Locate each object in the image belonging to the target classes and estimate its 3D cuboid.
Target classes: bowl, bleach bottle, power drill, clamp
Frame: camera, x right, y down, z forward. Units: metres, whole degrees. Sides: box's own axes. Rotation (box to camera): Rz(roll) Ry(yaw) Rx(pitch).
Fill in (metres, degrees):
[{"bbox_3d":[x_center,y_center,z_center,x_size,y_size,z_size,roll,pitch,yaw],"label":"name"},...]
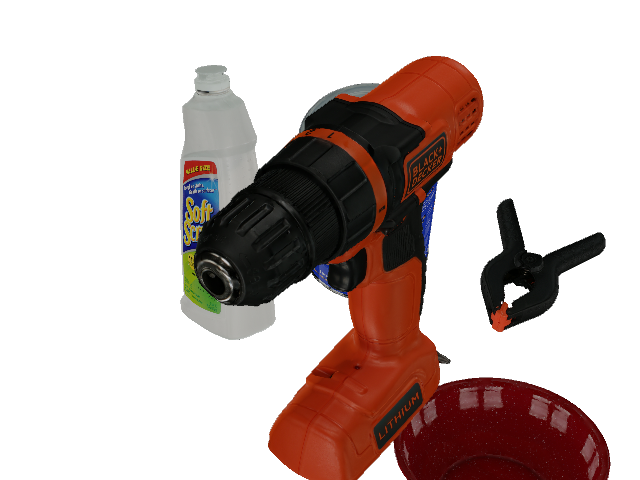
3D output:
[{"bbox_3d":[0.136,0.176,0.819,0.162,0.055,0.162,0,33,0],"label":"bowl"},{"bbox_3d":[-0.094,-0.038,0.987,0.067,0.251,0.103,-21,30,-33],"label":"bleach bottle"},{"bbox_3d":[0.012,0.026,0.497,0.057,0.188,0.184,25,43,27],"label":"power drill"},{"bbox_3d":[0.210,0.022,1.116,0.120,0.039,0.171,26,49,28],"label":"clamp"}]

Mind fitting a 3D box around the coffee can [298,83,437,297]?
[{"bbox_3d":[0.036,-0.034,0.803,0.103,0.103,0.140,0,-33,1],"label":"coffee can"}]
